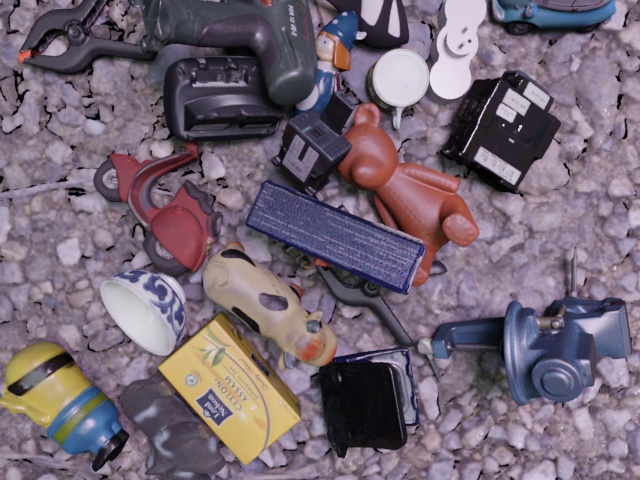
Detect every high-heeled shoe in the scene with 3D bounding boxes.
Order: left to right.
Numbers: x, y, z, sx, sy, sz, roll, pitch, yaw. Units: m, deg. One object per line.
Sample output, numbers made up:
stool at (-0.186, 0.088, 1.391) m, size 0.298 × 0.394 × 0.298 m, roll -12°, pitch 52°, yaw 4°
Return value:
high-heeled shoe at (0.085, -0.369, 0.662) m, size 0.145 × 0.086 × 0.248 m, roll 23°, pitch 98°, yaw -5°

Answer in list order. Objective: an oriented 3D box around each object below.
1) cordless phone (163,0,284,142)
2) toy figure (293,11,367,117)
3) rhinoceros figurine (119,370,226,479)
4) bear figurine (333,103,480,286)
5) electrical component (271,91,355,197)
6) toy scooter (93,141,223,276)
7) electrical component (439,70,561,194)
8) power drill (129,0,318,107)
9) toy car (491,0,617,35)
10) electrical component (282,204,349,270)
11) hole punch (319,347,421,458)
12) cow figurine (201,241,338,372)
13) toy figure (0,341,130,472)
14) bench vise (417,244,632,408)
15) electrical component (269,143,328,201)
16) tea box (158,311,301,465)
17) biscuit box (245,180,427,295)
cordless phone at (-0.122, -0.217, 0.655) m, size 0.146 × 0.089 × 0.184 m, roll -8°, pitch 84°, yaw -25°
toy figure at (0.008, -0.204, 0.662) m, size 0.064 × 0.058 × 0.154 m, roll 22°, pitch 113°, yaw 9°
rhinoceros figurine at (-0.187, 0.261, 0.698) m, size 0.112 × 0.073 × 0.190 m, roll -32°, pitch 94°, yaw 0°
bear figurine at (0.090, -0.062, 0.657) m, size 0.196 × 0.132 × 0.120 m, roll 41°, pitch 120°, yaw -9°
electrical component at (-0.002, -0.115, 0.633) m, size 0.075 × 0.119 × 0.048 m, roll 45°, pitch 51°, yaw 4°
toy scooter at (-0.185, -0.053, 0.680) m, size 0.135 × 0.075 × 0.184 m, roll -38°, pitch 89°, yaw 0°
electrical component at (0.230, -0.139, 0.673) m, size 0.115 × 0.058 × 0.134 m, roll 28°, pitch 93°, yaw -24°
power drill at (-0.102, -0.259, 0.602) m, size 0.207 × 0.086 × 0.232 m, roll 1°, pitch 64°, yaw -39°
toy car at (0.299, -0.315, 0.657) m, size 0.162 × 0.103 × 0.109 m, roll 7°, pitch 94°, yaw 0°
electrical component at (0.000, -0.003, 0.682) m, size 0.102 × 0.078 × 0.045 m, roll -37°, pitch 98°, yaw 2°
hole punch at (0.067, 0.202, 0.701) m, size 0.116 × 0.092 × 0.142 m, roll -9°, pitch 92°, yaw 30°
cow figurine at (-0.060, 0.084, 0.663) m, size 0.195 × 0.127 × 0.085 m, roll 37°, pitch 95°, yaw -1°
toy figure at (-0.322, 0.208, 0.690) m, size 0.180 × 0.082 × 0.089 m, roll 38°, pitch 73°, yaw 4°
bench vise at (0.244, 0.119, 0.664) m, size 0.241 × 0.224 × 0.128 m, roll -7°, pitch 113°, yaw 31°
electrical component at (-0.034, -0.081, 0.705) m, size 0.063 × 0.021 × 0.094 m, roll -34°, pitch 94°, yaw 2°
tea box at (-0.113, 0.188, 0.697) m, size 0.098 × 0.068 × 0.169 m, roll -42°, pitch 94°, yaw 1°
biscuit box at (0.016, -0.005, 0.614) m, size 0.203 × 0.059 × 0.062 m, roll 24°, pitch 89°, yaw 17°
